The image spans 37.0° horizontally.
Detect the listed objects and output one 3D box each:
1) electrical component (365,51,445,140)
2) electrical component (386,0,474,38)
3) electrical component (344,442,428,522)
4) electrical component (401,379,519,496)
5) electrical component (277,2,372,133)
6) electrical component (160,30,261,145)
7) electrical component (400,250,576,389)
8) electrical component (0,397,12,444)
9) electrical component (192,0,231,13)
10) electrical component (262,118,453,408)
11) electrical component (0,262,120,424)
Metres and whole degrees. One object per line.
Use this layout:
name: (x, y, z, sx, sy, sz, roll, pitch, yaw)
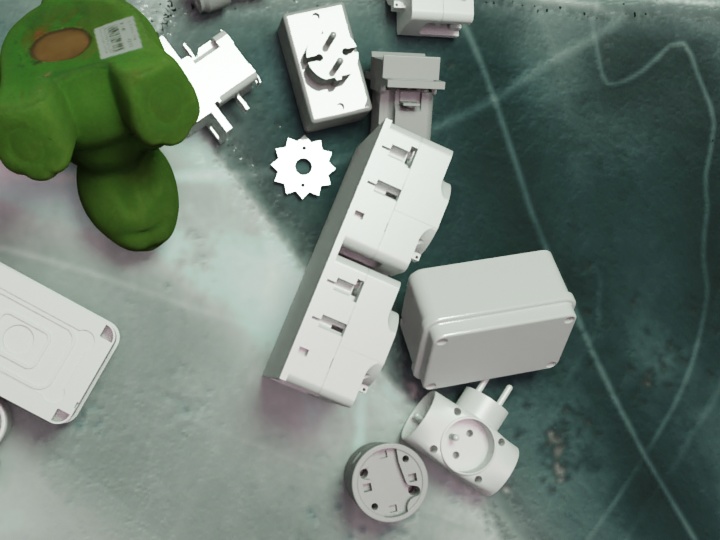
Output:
electrical component: (0.031, -0.127, 0.790, 0.042, 0.081, 0.063, 0, 104, -11)
electrical component: (0.051, -0.226, 0.813, 0.056, 0.050, 0.089, 1, 85, -12)
electrical component: (0.017, 0.151, 0.778, 0.055, 0.047, 0.055, 1, 85, -11)
electrical component: (0.084, 0.113, 0.796, 0.077, 0.044, 0.079, 35, 80, -7)
electrical component: (-0.023, -0.151, 0.779, 0.047, 0.076, 0.083, -15, 89, -12)
electrical component: (-0.111, -0.136, 0.779, 0.064, 0.042, 0.081, -38, 94, -15)
electrical component: (0.092, 0.037, 0.778, 0.113, 0.078, 0.057, -9, 54, -12)
electrical component: (-0.258, 0.102, 0.719, 0.043, 0.062, 0.043, 1, 85, -11)
electrical component: (-0.098, -0.216, 0.785, 0.055, 0.045, 0.045, -23, 90, -12)
electrical component: (0.000, 0.000, 0.757, 0.060, 0.105, 0.186, 23, 82, -9)
electrical component: (-0.230, 0.048, 0.732, 0.113, 0.057, 0.078, 30, 80, -8)
